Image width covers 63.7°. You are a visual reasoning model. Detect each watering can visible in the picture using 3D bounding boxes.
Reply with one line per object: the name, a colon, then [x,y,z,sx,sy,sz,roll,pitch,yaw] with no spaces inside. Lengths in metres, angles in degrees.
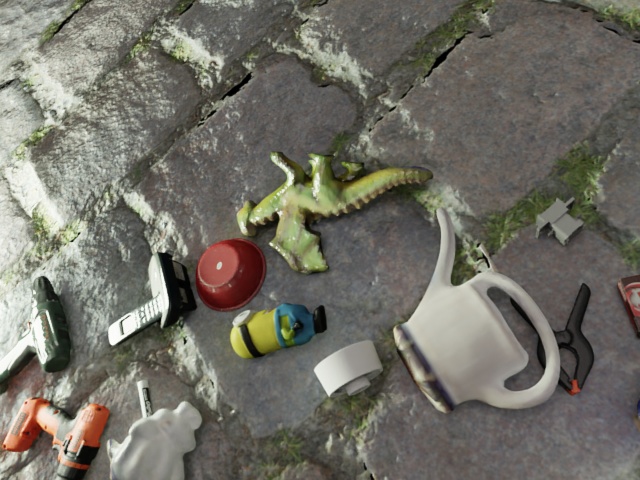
watering can: [0.218,0.121,0.834,0.224,0.102,0.354,-32,56,4]

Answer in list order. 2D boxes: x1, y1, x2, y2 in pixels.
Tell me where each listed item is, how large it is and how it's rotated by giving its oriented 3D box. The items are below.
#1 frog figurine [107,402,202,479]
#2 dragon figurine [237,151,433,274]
frog figurine: [-0.271,0.364,0.886,0.160,0.122,0.137,-30,91,-6]
dragon figurine: [0.003,-0.052,1.024,0.411,0.121,0.244,10,85,26]
